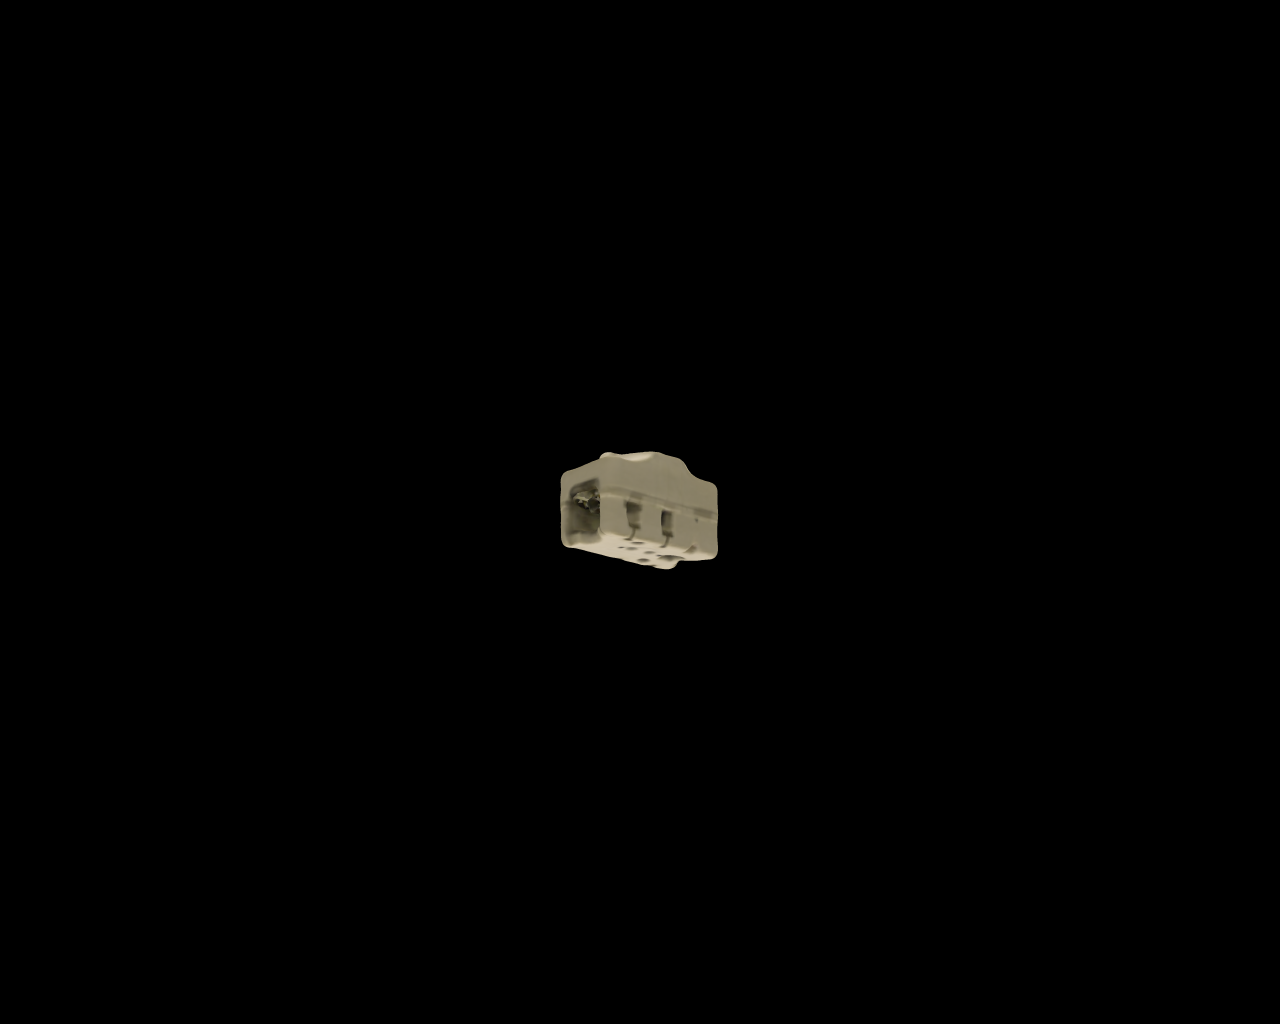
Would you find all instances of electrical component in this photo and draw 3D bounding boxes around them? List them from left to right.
[{"bbox_3d":[0.001,-0.003,0.650,0.089,0.056,0.050,14,-22,-40],"label":"electrical component"}]
